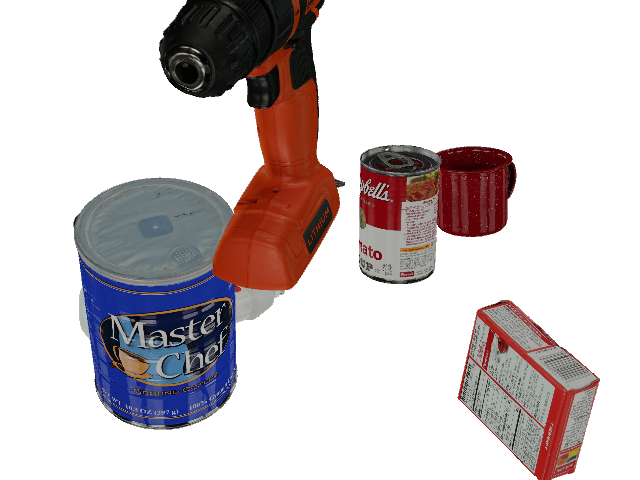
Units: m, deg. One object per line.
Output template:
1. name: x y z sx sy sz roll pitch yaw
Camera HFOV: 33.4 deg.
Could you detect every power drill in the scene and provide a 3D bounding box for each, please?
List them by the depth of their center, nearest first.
1. power drill: -0.030 -0.068 0.577 0.057 0.188 0.184 12 37 15

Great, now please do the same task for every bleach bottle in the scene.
1. bleach bottle: -0.158 0.075 1.299 0.250 0.068 0.103 -12 31 -35

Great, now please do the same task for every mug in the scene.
1. mug: 0.181 -0.058 1.222 0.117 0.081 0.093 -21 27 -36

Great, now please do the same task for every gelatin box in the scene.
1. gelatin box: 0.125 0.091 0.654 0.030 0.073 0.089 -13 36 -27

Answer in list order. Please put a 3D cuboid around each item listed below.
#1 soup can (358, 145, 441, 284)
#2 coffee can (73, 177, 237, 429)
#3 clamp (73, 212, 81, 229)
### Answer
1. soup can: 0.067 -0.022 0.908 0.068 0.102 0.068 0 25 0
2. coffee can: -0.108 0.043 0.723 0.103 0.140 0.103 2 40 -2
3. clamp: -0.145 0.000 1.029 0.120 0.039 0.172 -20 34 -40
